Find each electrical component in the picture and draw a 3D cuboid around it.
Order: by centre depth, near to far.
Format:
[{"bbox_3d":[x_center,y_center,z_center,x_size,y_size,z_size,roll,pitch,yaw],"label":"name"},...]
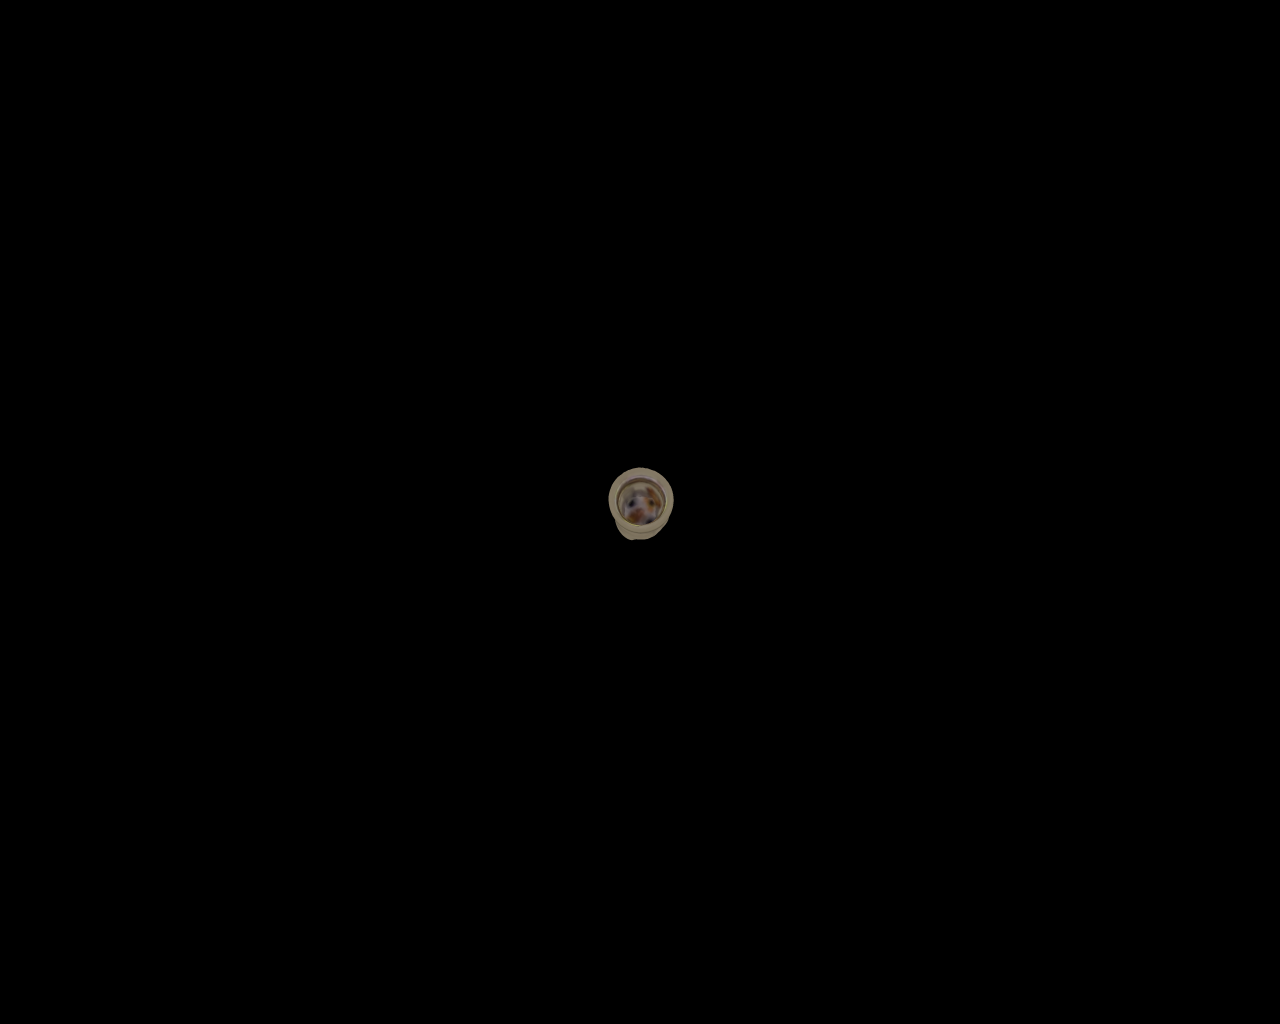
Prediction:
[{"bbox_3d":[0.001,-0.003,0.650,0.040,0.040,0.046,0,-16,0],"label":"electrical component"}]
